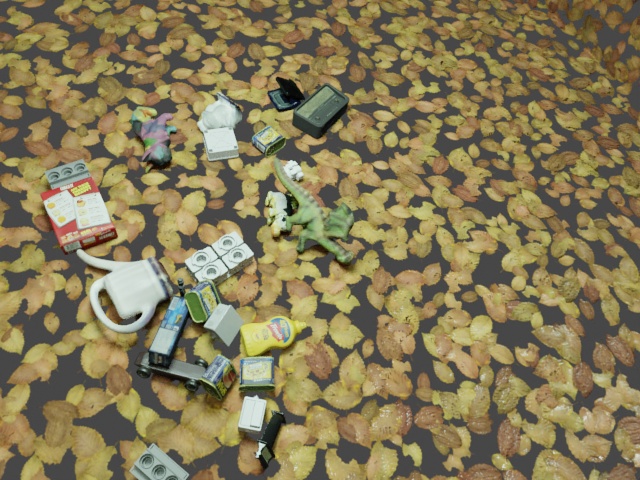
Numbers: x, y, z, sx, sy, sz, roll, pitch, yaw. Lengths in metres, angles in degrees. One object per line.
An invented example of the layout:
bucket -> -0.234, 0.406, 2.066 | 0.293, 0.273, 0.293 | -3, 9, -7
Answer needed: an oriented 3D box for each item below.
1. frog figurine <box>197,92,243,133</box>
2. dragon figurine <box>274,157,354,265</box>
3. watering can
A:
frog figurine -> -0.371, -0.452, 1.918 | 0.137, 0.123, 0.159 | 37, 95, 3
dragon figurine -> 0.005, -0.082, 1.632 | 0.242, 0.403, 0.124 | -2, 31, 34
watering can -> -0.571, 0.115, 1.516 | 0.226, 0.101, 0.353 | -25, 58, -23
